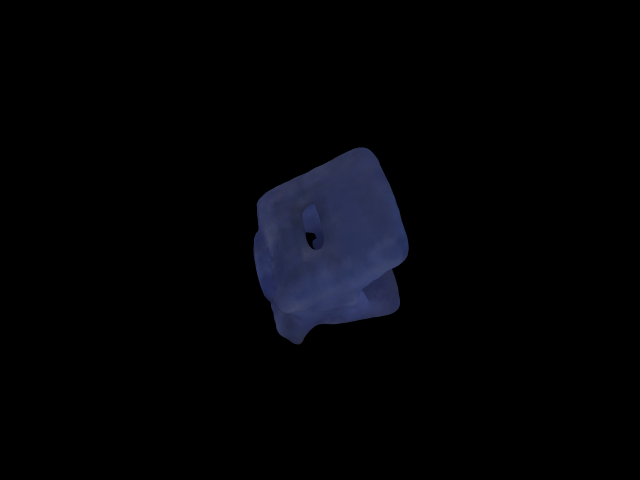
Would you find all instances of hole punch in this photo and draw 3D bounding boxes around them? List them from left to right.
[{"bbox_3d":[0.004,0.001,0.400,0.101,0.091,0.108,-10,53,-7],"label":"hole punch"}]
